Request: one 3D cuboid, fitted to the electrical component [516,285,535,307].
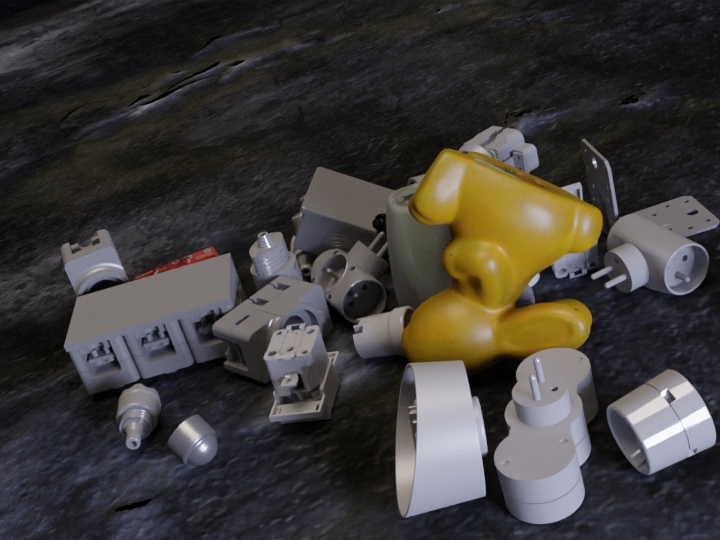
[{"bbox_3d":[0.121,0.011,0.891,0.040,0.046,0.040,-15,27,8],"label":"electrical component"}]

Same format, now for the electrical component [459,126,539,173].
[{"bbox_3d":[0.132,-0.109,1.090,0.057,0.058,0.078,-31,31,-30],"label":"electrical component"}]

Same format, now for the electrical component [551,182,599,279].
[{"bbox_3d":[0.174,-0.031,0.916,0.042,0.081,0.063,-16,50,2],"label":"electrical component"}]

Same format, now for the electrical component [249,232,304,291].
[{"bbox_3d":[-0.077,0.002,0.981,0.043,0.081,0.043,-13,28,7],"label":"electrical component"}]

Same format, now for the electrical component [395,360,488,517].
[{"bbox_3d":[0.049,0.109,0.708,0.064,0.099,0.099,-9,28,2],"label":"electrical component"}]

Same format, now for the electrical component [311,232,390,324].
[{"bbox_3d":[0.000,0.000,0.962,0.079,0.044,0.077,-51,32,3],"label":"electrical component"}]

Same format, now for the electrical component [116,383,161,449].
[{"bbox_3d":[-0.181,0.122,0.875,0.035,0.035,0.061,-15,31,4],"label":"electrical component"}]

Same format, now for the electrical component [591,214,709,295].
[{"bbox_3d":[0.225,-0.006,0.869,0.079,0.043,0.077,-25,29,-14],"label":"electrical component"}]

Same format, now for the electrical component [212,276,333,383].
[{"bbox_3d":[-0.071,0.050,0.921,0.056,0.050,0.089,13,39,41],"label":"electrical component"}]

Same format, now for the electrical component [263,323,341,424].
[{"bbox_3d":[-0.046,0.080,0.843,0.042,0.063,0.081,-7,28,14],"label":"electrical component"}]

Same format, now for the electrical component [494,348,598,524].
[{"bbox_3d":[0.122,0.093,0.714,0.052,0.073,0.138,-5,30,22],"label":"electrical component"}]

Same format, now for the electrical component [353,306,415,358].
[{"bbox_3d":[0.022,0.053,0.882,0.046,0.040,0.040,-11,28,25],"label":"electrical component"}]

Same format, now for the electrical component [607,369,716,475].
[{"bbox_3d":[0.191,0.099,0.689,0.047,0.055,0.055,-26,29,-8],"label":"electrical component"}]

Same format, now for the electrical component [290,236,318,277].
[{"bbox_3d":[-0.051,-0.014,1.046,0.035,0.035,0.061,-13,30,8],"label":"electrical component"}]

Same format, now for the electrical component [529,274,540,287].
[{"bbox_3d":[0.125,-0.026,0.919,0.043,0.081,0.043,-13,28,7],"label":"electrical component"}]

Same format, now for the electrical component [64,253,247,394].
[{"bbox_3d":[-0.179,0.051,0.971,0.150,0.061,0.089,-16,28,2],"label":"electrical component"}]

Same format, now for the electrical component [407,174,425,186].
[{"bbox_3d":[0.079,-0.071,1.056,0.047,0.055,0.055,-20,28,-14],"label":"electrical component"}]

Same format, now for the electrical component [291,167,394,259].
[{"bbox_3d":[-0.013,-0.048,1.035,0.100,0.048,0.099,18,33,-2],"label":"electrical component"}]

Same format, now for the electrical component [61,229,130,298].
[{"bbox_3d":[-0.249,0.016,1.042,0.050,0.089,0.055,-23,29,-10],"label":"electrical component"}]
